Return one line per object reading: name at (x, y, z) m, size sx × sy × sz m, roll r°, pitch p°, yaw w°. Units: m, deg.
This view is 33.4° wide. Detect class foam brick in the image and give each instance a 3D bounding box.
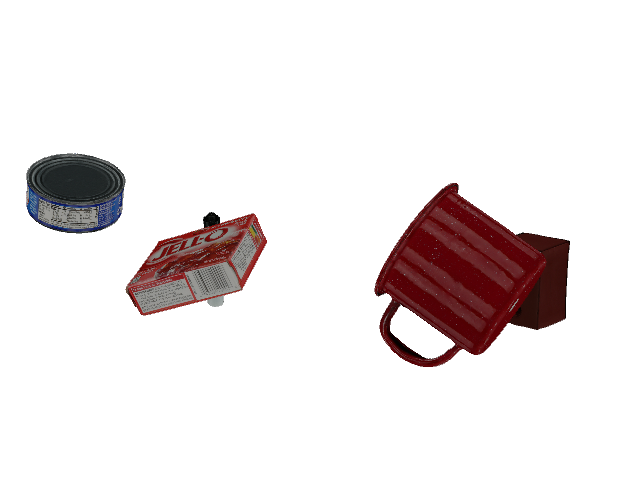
foam brick at (0.195, 0.037, 0.991) m, size 0.053 × 0.078 × 0.051 m, roll 12°, pitch 20°, yaw 41°

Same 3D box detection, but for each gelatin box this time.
gelatin box at (-0.092, 0.017, 0.797) m, size 0.089 × 0.030 × 0.073 m, roll -15°, pitch 24°, yaw 21°

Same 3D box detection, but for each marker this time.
marker at (-0.121, 0.021, 1.208) m, size 0.020 × 0.121 × 0.020 m, roll 0°, pitch 33°, yaw 0°

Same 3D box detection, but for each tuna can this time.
tuna can at (-0.218, -0.042, 0.949) m, size 0.086 × 0.034 × 0.086 m, roll 8°, pitch 32°, yaw -5°

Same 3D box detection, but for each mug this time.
mug at (0.088, 0.032, 0.712) m, size 0.081 × 0.117 × 0.093 m, roll 36°, pitch 1°, yaw 14°
